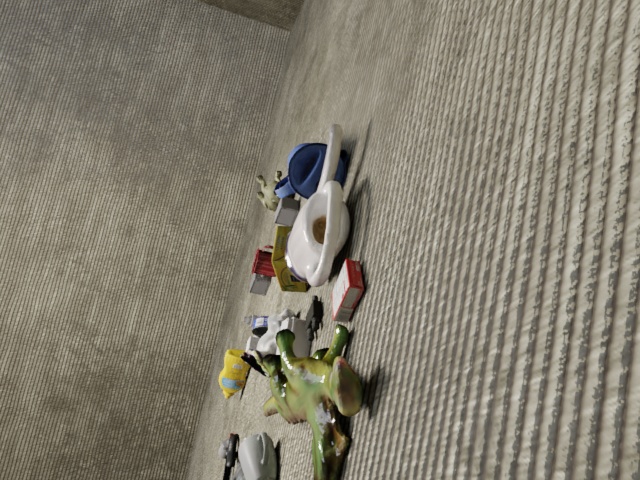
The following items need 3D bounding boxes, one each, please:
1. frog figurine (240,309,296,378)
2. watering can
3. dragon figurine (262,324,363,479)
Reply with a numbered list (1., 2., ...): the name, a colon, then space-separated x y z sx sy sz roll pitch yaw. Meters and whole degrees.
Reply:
1. frog figurine: -0.104 0.256 1.281 0.162 0.123 0.134 -42 -15 -30
2. watering can: 0.003 -0.054 1.076 0.220 0.104 0.355 123 156 -57
3. dragon figurine: -0.023 0.294 0.860 0.249 0.122 0.401 -101 26 -44
